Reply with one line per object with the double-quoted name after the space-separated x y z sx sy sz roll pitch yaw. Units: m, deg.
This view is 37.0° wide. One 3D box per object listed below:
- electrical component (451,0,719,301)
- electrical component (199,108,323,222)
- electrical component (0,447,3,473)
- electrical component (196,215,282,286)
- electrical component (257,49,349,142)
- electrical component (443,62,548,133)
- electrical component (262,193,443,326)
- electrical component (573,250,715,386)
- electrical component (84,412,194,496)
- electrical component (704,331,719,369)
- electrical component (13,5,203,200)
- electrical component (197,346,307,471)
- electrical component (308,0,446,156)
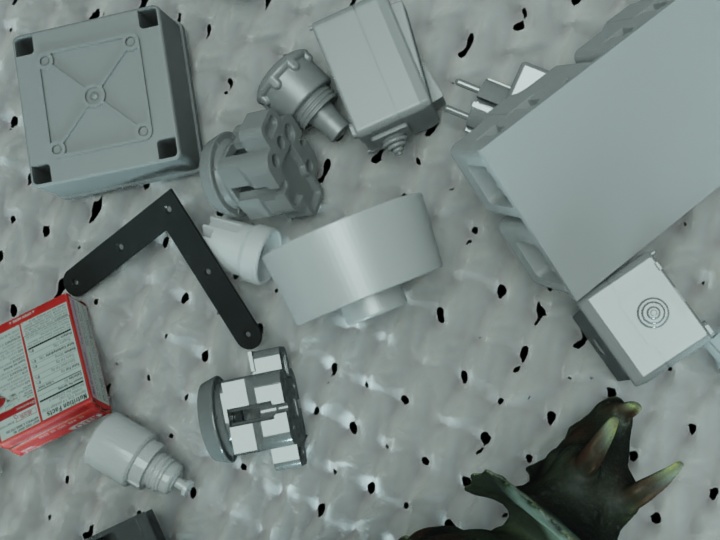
0.158 -0.083 0.639 0.186 0.060 0.105 -38 106 -9 "electrical component"
-0.068 -0.066 0.707 0.057 0.078 0.058 -8 44 27 "electrical component"
-0.320 0.132 0.738 0.121 0.063 0.078 -28 82 7 "electrical component"
-0.081 -0.015 0.720 0.046 0.040 0.040 17 89 16 "electrical component"
-0.034 -0.112 0.717 0.062 0.048 0.048 44 94 3 "electrical component"
0.092 -0.099 0.691 0.077 0.047 0.065 24 90 11 "electrical component"
0.000 0.000 0.673 0.108 0.108 0.060 -22 88 8 "electrical component"
0.166 0.031 0.644 0.061 0.096 0.061 -36 81 9 "electrical component"
-0.147 0.127 0.720 0.078 0.040 0.040 28 91 11 "electrical component"
0.249 0.041 0.638 0.080 0.080 0.051 -41 75 5 "electrical component"
-0.170 -0.112 0.734 0.109 0.056 0.108 -10 84 9 "electrical component"
-0.071 0.093 0.701 0.057 0.058 0.078 -12 84 6 "electrical component"
0.017 -0.122 0.699 0.061 0.062 0.096 -23 82 8 "electrical component"
